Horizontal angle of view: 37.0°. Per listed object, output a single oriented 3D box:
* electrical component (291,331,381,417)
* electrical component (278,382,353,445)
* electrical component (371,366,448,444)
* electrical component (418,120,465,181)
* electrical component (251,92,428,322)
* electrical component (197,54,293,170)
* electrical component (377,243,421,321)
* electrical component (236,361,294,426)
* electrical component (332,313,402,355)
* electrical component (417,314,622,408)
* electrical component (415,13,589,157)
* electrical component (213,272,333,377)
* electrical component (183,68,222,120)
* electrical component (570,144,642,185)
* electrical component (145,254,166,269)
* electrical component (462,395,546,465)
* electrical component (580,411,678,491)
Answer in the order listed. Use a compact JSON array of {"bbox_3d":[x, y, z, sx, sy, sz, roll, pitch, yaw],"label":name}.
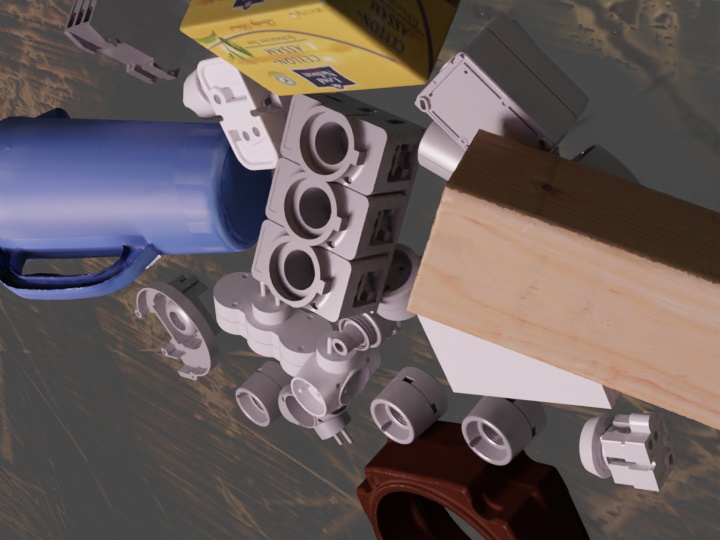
[{"bbox_3d":[-0.021,0.082,0.972,0.044,0.077,0.079,32,142,26],"label":"electrical component"},{"bbox_3d":[-0.035,0.143,1.077,0.079,0.044,0.077,56,146,-8],"label":"electrical component"},{"bbox_3d":[0.043,0.122,0.964,0.055,0.047,0.055,30,141,28],"label":"electrical component"},{"bbox_3d":[0.085,-0.072,0.733,0.081,0.043,0.043,33,143,25],"label":"electrical component"},{"bbox_3d":[-0.020,-0.048,0.806,0.089,0.062,0.150,28,113,31],"label":"electrical component"},{"bbox_3d":[-0.076,-0.134,0.846,0.054,0.059,0.095,2,123,49],"label":"electrical component"},{"bbox_3d":[0.000,0.000,0.895,0.138,0.052,0.073,28,164,30],"label":"electrical component"},{"bbox_3d":[-0.098,0.132,1.138,0.055,0.047,0.055,30,141,28],"label":"electrical component"},{"bbox_3d":[0.002,0.049,0.928,0.048,0.062,0.048,30,141,28],"label":"electrical component"},{"bbox_3d":[0.122,0.040,0.779,0.150,0.062,0.089,-1,121,50],"label":"electrical component"},{"bbox_3d":[0.096,-0.104,0.679,0.096,0.061,0.062,44,147,-4],"label":"electrical component"},{"bbox_3d":[-0.084,0.040,1.029,0.138,0.052,0.073,31,142,27],"label":"electrical component"},{"bbox_3d":[-0.118,-0.153,0.892,0.043,0.043,0.062,56,144,-8],"label":"electrical component"},{"bbox_3d":[0.147,-0.031,0.698,0.077,0.043,0.079,53,147,-3],"label":"electrical component"},{"bbox_3d":[-0.219,-0.072,1.071,0.121,0.063,0.079,54,146,-5],"label":"electrical component"},{"bbox_3d":[0.117,0.126,0.881,0.055,0.047,0.055,30,141,28],"label":"electrical component"},{"bbox_3d":[0.197,0.132,0.795,0.055,0.048,0.066,-1,122,41],"label":"electrical component"}]
